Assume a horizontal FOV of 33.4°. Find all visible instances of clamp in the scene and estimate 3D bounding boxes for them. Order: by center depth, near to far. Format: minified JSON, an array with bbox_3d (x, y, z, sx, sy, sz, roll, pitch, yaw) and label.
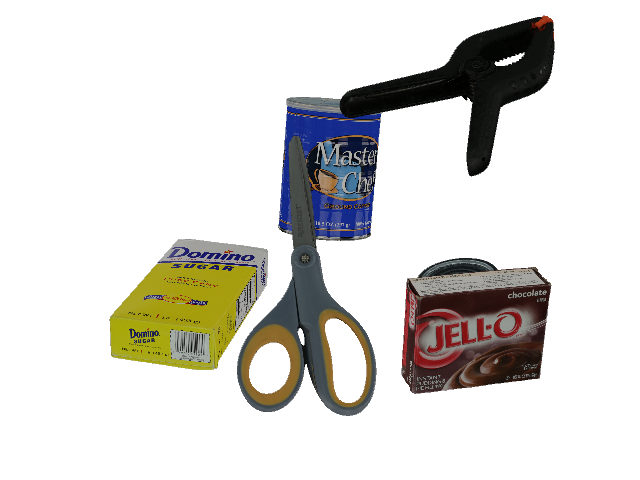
[{"bbox_3d":[0.144,-0.135,0.946,0.209,0.036,0.165,-32,45,-20],"label":"clamp"}]

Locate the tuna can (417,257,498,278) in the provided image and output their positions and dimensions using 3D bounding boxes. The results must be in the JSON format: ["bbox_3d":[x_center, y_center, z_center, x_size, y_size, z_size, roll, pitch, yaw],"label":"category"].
[{"bbox_3d":[0.138,0.051,1.063,0.086,0.034,0.086,-9,25,4],"label":"tuna can"}]

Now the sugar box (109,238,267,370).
[{"bbox_3d":[-0.112,0.052,0.952,0.093,0.048,0.176,7,26,9],"label":"sugar box"}]

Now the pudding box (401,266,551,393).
[{"bbox_3d":[0.124,0.071,0.858,0.113,0.090,0.039,-6,29,-13],"label":"pudding box"}]

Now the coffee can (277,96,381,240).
[{"bbox_3d":[0.010,-0.079,1.146,0.103,0.140,0.103,4,12,-1],"label":"coffee can"}]

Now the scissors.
[{"bbox_3d":[-0.026,0.027,0.698,0.096,0.202,0.016,-20,-26,-5],"label":"scissors"}]
